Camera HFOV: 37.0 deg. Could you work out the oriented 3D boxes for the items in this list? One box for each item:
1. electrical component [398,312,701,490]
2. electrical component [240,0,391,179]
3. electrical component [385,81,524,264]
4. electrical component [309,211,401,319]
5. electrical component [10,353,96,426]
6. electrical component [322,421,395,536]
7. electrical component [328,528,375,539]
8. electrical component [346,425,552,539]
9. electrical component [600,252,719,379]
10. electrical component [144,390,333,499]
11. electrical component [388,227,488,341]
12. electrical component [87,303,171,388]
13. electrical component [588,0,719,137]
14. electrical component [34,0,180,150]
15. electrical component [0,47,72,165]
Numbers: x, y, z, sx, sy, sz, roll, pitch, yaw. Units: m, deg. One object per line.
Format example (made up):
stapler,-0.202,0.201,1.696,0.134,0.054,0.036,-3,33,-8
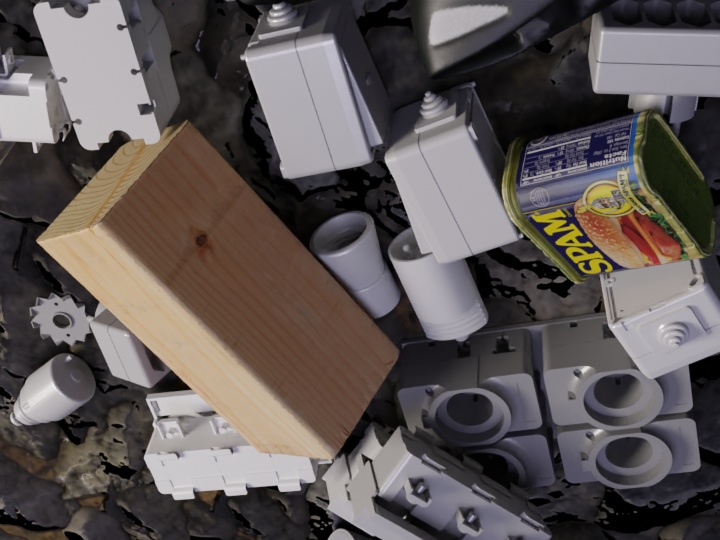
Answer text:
electrical component,0.129,0.094,0.732,0.186,0.060,0.105,-9,124,14
electrical component,-0.023,-0.110,0.606,0.061,0.061,0.096,-9,124,14
electrical component,0.051,-0.061,0.631,0.061,0.061,0.096,-19,121,20
electrical component,0.000,0.000,0.695,0.044,0.044,0.065,-15,126,18
electrical component,-0.230,0.093,0.792,0.078,0.040,0.040,-34,115,28
electrical component,0.009,0.149,0.783,0.042,0.081,0.063,35,100,-17
electrical component,0.003,0.259,0.847,0.064,0.099,0.099,16,126,-11
electrical component,0.060,0.159,0.708,0.121,0.078,0.063,32,101,-15
electrical component,0.187,0.020,0.648,0.062,0.096,0.061,-27,121,24
electrical component,-0.089,0.124,0.781,0.121,0.063,0.078,-7,124,12
electrical component,0.053,0.013,0.695,0.043,0.043,0.081,-15,122,18
electrical component,-0.153,0.035,0.730,0.077,0.066,0.047,12,132,36
electrical component,0.169,-0.106,0.592,0.083,0.047,0.075,3,126,6
electrical component,-0.141,-0.123,0.616,0.050,0.055,0.089,-4,125,11
electrical component,-0.210,-0.104,0.649,0.064,0.042,0.081,2,126,2
